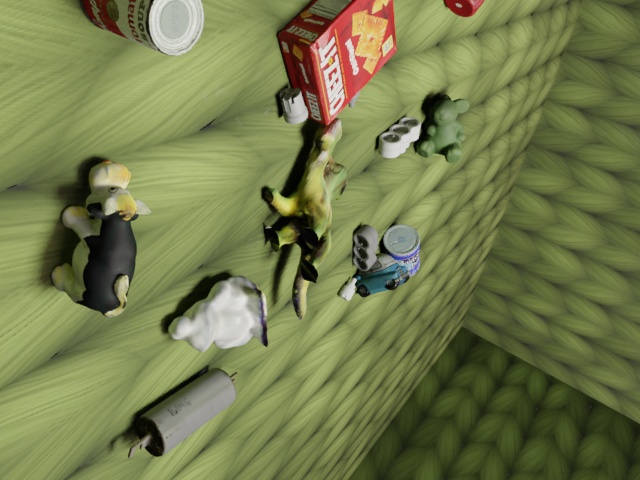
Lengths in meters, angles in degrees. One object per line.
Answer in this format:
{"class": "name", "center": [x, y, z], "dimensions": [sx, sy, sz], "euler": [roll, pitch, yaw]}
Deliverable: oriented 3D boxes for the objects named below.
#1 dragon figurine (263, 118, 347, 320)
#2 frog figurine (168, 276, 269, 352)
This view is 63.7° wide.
{"class": "dragon figurine", "center": [0.003, -0.050, 1.000], "dimensions": [0.248, 0.123, 0.400], "euler": [-51, 154, -39]}
{"class": "frog figurine", "center": [-0.173, 0.130, 0.867], "dimensions": [0.160, 0.125, 0.134], "euler": [-8, 140, -16]}
